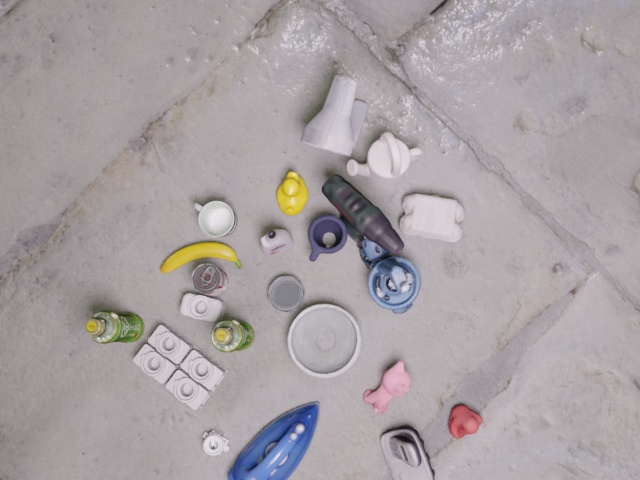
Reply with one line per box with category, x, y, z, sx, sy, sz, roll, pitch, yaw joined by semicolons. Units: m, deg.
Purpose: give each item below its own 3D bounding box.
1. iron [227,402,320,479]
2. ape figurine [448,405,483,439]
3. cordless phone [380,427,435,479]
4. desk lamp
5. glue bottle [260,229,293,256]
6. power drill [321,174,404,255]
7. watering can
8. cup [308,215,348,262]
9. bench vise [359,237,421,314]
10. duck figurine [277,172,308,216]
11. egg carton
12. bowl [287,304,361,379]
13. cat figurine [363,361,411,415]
iron;-0.090;0.461;1.251;0.118;0.141;0.258;40;84;7
ape figurine;0.327;0.409;1.276;0.078;0.092;0.076;-9;80;0
cordless phone;0.195;0.481;1.219;0.094;0.185;0.147;-23;81;-2
desk lamp;0.039;-0.278;1.333;0.118;0.213;0.203;17;81;4
glue bottle;-0.104;-0.001;1.311;0.078;0.173;0.037;-28;81;-3
power drill;0.097;-0.043;1.296;0.075;0.208;0.229;-44;82;-5
watering can;0.152;-0.182;1.325;0.173;0.194;0.101;-37;81;-5
cup;0.012;0.005;1.347;0.091;0.095;0.118;31;83;6
bench vise;0.141;0.068;1.271;0.121;0.220;0.207;-43;82;-5
duck figurine;-0.068;-0.114;1.373;0.077;0.086;0.104;6;81;2
egg carton;0.267;-0.054;1.364;0.150;0.069;0.107;9;81;3
bowl;0.011;0.232;1.320;0.167;0.075;0.167;0;81;1
cat figurine;0.157;0.333;1.279;0.067;0.118;0.128;40;84;7
